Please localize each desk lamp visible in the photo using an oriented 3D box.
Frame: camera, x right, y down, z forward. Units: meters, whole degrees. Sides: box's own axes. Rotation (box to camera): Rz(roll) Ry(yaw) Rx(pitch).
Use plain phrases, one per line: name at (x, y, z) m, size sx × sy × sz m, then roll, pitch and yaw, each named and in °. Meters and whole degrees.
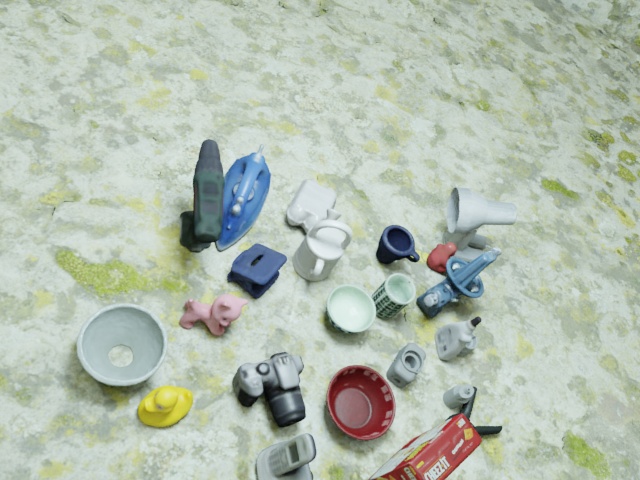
desk lamp at (0.412, -0.042, 1.538) m, size 0.203 × 0.213 × 0.118 m, roll 12°, pitch 55°, yaw -16°

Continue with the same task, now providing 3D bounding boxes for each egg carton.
egg carton at (-0.020, -0.086, 1.470) m, size 0.107 × 0.069 × 0.150 m, roll 27°, pitch 53°, yaw -5°

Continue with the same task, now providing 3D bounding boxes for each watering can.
watering can at (0.010, 0.004, 1.347) m, size 0.101 × 0.194 × 0.172 m, roll 2°, pitch 59°, yaw -22°

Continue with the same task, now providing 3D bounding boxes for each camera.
camera at (-0.089, 0.310, 1.170) m, size 0.143 × 0.100 × 0.136 m, roll -8°, pitch 63°, yaw -27°

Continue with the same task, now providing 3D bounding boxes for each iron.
iron at (-0.184, -0.107, 1.367) m, size 0.119 × 0.141 × 0.258 m, roll 21°, pitch 54°, yaw -9°

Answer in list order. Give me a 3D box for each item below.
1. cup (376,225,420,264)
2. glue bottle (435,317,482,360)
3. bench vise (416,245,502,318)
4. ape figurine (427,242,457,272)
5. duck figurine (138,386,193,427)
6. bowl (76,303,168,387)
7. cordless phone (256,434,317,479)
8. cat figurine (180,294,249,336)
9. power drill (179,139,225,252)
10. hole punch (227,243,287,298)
cup at (0.195, 0.029, 1.474) m, size 0.117 × 0.095 × 0.092 m, roll 40°, pitch 53°, yaw 5°
glue bottle at (0.333, 0.223, 1.362) m, size 0.037 × 0.173 × 0.078 m, roll 8°, pitch 57°, yaw -18°
bench vise at (0.353, 0.108, 1.414) m, size 0.121 × 0.219 × 0.208 m, roll 39°, pitch 53°, yaw 4°
ape figurine at (0.333, 0.040, 1.529) m, size 0.076 × 0.092 × 0.077 m, roll 3°, pitch 59°, yaw -21°
duck figurine at (-0.291, 0.309, 1.093) m, size 0.105 × 0.086 × 0.077 m, roll -10°, pitch 64°, yaw -28°
bowl at (-0.386, 0.213, 1.119) m, size 0.168 × 0.074 × 0.167 m, roll 11°, pitch 56°, yaw -17°
cordless phone at (-0.046, 0.439, 1.054) m, size 0.094 × 0.185 × 0.147 m, roll -5°, pitch 62°, yaw -26°
cat figurine at (-0.221, 0.146, 1.206) m, size 0.128 × 0.117 × 0.067 m, roll 14°, pitch 55°, yaw -15°
power drill at (-0.260, -0.078, 1.274) m, size 0.076 × 0.208 × 0.229 m, roll 4°, pitch 58°, yaw -21°
hole punch at (-0.144, 0.062, 1.309) m, size 0.101 × 0.091 × 0.109 m, roll 38°, pitch 53°, yaw 3°
